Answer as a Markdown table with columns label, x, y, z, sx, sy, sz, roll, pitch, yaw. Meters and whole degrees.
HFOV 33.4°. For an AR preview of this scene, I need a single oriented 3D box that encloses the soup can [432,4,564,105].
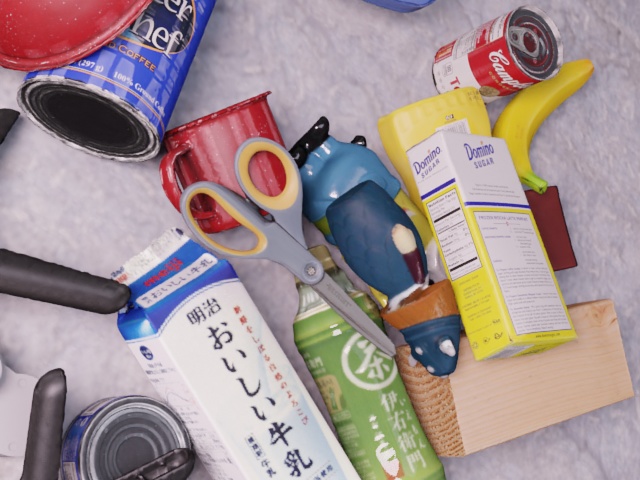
| label | x | y | z | sx | sy | sz | roll | pitch | yaw |
| --- | --- | --- | --- | --- | --- | --- | --- | --- | --- |
| soup can | 0.157 | -0.161 | 0.955 | 0.068 | 0.102 | 0.068 | 8 | 75 | -33 |

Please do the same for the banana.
| label | x | y | z | sx | sy | sz | roll | pitch | yaw |
| --- | --- | --- | --- | --- | --- | --- | --- | --- | --- |
| banana | 0.202 | -0.109 | 1.001 | 0.037 | 0.070 | 0.197 | 85 | 26 | -47 |

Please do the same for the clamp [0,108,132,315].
| label | x | y | z | sx | sy | sz | roll | pitch | yaw |
| --- | --- | --- | --- | --- | --- | --- | --- | --- | --- |
| clamp | -0.236 | -0.008 | 0.656 | 0.209 | 0.036 | 0.164 | -12 | 64 | -42 |

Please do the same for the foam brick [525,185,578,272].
| label | x | y | z | sx | sy | sz | roll | pitch | yaw |
| --- | --- | --- | --- | --- | --- | --- | --- | --- | --- |
| foam brick | 0.191 | -0.005 | 0.976 | 0.051 | 0.053 | 0.078 | -12 | 85 | -36 |

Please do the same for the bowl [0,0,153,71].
| label | x | y | z | sx | sy | sz | roll | pitch | yaw |
| --- | --- | --- | --- | --- | --- | --- | --- | --- | --- |
| bowl | -0.175 | -0.191 | 0.695 | 0.055 | 0.162 | 0.162 | 50 | 51 | -54 |

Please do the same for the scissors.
| label | x | y | z | sx | sy | sz | roll | pitch | yaw |
| --- | --- | --- | --- | --- | --- | --- | --- | --- | --- |
| scissors | -0.005 | 0.001 | 0.762 | 0.201 | 0.016 | 0.096 | 29 | 86 | -22 |

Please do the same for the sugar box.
| label | x | y | z | sx | sy | sz | roll | pitch | yaw |
| --- | --- | --- | --- | --- | --- | --- | --- | --- | --- |
| sugar box | 0.133 | 0.003 | 0.837 | 0.093 | 0.048 | 0.176 | 2 | 63 | -47 |

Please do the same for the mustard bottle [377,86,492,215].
| label | x | y | z | sx | sy | sz | roll | pitch | yaw |
| --- | --- | --- | --- | --- | --- | --- | --- | --- | --- |
| mustard bottle | 0.123 | -0.031 | 0.929 | 0.096 | 0.058 | 0.191 | -20 | 91 | -26 |

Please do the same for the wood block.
| label | x | y | z | sx | sy | sz | roll | pitch | yaw |
| --- | --- | --- | --- | --- | --- | --- | --- | --- | --- |
| wood block | 0.158 | 0.115 | 0.903 | 0.205 | 0.090 | 0.091 | -10 | 85 | -36 |

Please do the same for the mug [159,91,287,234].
| label | x | y | z | sx | sy | sz | roll | pitch | yaw |
| --- | --- | --- | --- | --- | --- | --- | --- | --- | --- |
| mug | -0.071 | -0.052 | 0.780 | 0.117 | 0.093 | 0.081 | -33 | 104 | -52 |

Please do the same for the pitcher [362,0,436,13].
| label | x | y | z | sx | sy | sz | roll | pitch | yaw |
| --- | --- | --- | --- | --- | --- | --- | --- | --- | --- |
| pitcher | 0.015 | -0.296 | 0.876 | 0.242 | 0.145 | 0.149 | 8 | 36 | -29 |

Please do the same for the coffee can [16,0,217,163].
| label | x | y | z | sx | sy | sz | roll | pitch | yaw |
| --- | --- | --- | --- | --- | --- | --- | --- | --- | --- |
| coffee can | -0.138 | -0.140 | 0.747 | 0.102 | 0.103 | 0.140 | 29 | 65 | -26 |

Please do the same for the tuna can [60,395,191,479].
| label | x | y | z | sx | sy | sz | roll | pitch | yaw |
| --- | --- | --- | --- | --- | --- | --- | --- | --- | --- |
| tuna can | -0.132 | 0.149 | 0.730 | 0.086 | 0.034 | 0.086 | 8 | 75 | -33 |

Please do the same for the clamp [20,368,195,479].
| label | x | y | z | sx | sy | sz | roll | pitch | yaw |
| --- | --- | --- | --- | --- | --- | --- | --- | --- | --- |
| clamp | -0.171 | 0.165 | 0.662 | 0.171 | 0.039 | 0.120 | -47 | 111 | -12 |
